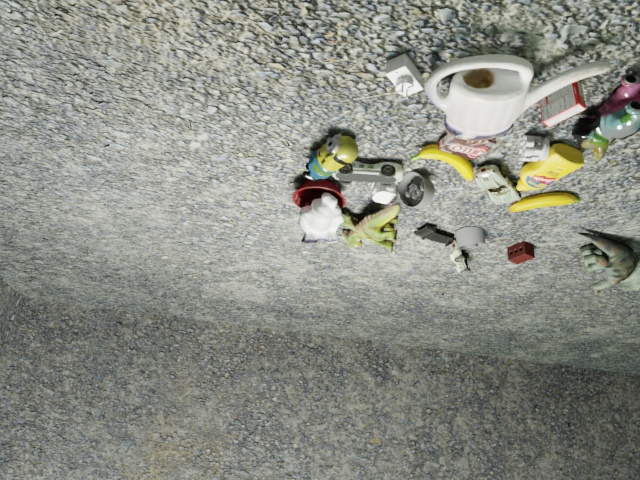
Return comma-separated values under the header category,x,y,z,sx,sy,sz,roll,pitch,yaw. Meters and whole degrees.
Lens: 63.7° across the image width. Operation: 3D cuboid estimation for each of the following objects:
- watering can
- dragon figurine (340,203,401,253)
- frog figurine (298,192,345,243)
category,x,y,z,sx,sy,sz,roll,pitch,yaw
watering can,0.393,-0.301,1.082,0.347,0.106,0.220,2,-25,7
dragon figurine,0.133,-0.055,1.666,0.243,0.124,0.402,11,-23,8
frog figurine,0.005,-0.078,1.542,0.137,0.156,0.125,10,28,11
